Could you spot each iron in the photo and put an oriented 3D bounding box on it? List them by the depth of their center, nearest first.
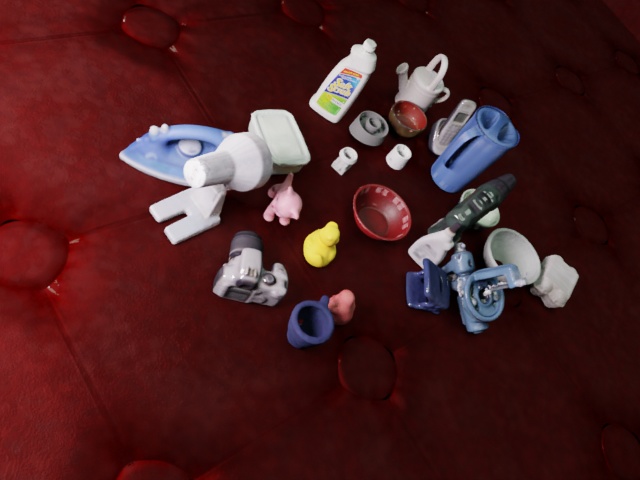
[{"bbox_3d":[-0.285,-0.200,1.224,0.259,0.141,0.118,4,59,-25],"label":"iron"}]

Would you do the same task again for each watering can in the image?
[{"bbox_3d":[0.298,-0.450,1.642,0.173,0.193,0.101,-4,63,-29],"label":"watering can"}]

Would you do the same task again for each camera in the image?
[{"bbox_3d":[-0.135,0.051,1.173,0.143,0.100,0.137,14,56,-19],"label":"camera"}]

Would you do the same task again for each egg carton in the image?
[{"bbox_3d":[0.632,0.110,1.549,0.107,0.069,0.150,42,51,2],"label":"egg carton"}]

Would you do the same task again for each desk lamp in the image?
[{"bbox_3d":[-0.216,-0.111,1.159,0.204,0.213,0.118,-32,78,-37],"label":"desk lamp"}]

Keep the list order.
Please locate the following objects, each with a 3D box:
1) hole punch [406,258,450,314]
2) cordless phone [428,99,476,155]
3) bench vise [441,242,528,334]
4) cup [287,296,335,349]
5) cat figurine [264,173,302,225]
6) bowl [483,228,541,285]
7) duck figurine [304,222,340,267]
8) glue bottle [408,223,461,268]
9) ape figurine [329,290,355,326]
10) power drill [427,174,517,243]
[{"bbox_3d":[0.265,0.107,1.349,0.101,0.091,0.108,15,55,-18],"label":"hole punch"},{"bbox_3d":[0.404,-0.316,1.620,0.148,0.184,0.094,5,59,-24],"label":"cordless phone"},{"bbox_3d":[0.370,0.093,1.329,0.122,0.219,0.207,-28,76,-36],"label":"bench vise"},{"bbox_3d":[-0.023,0.171,1.160,0.092,0.094,0.118,34,52,-4],"label":"cup"},{"bbox_3d":[-0.075,-0.092,1.280,0.067,0.117,0.128,16,55,-18],"label":"cat figurine"},{"bbox_3d":[0.490,0.056,1.506,0.168,0.074,0.167,13,56,-20],"label":"bowl"},{"bbox_3d":[0.012,0.005,1.286,0.077,0.086,0.104,29,52,-8],"label":"duck figurine"},{"bbox_3d":[0.283,0.007,1.367,0.078,0.173,0.037,47,52,6],"label":"glue bottle"},{"bbox_3d":[0.047,0.136,1.219,0.078,0.092,0.076,-2,62,-28],"label":"ape figurine"},{"bbox_3d":[0.371,-0.066,1.435,0.230,0.208,0.075,-34,79,-37],"label":"power drill"}]
